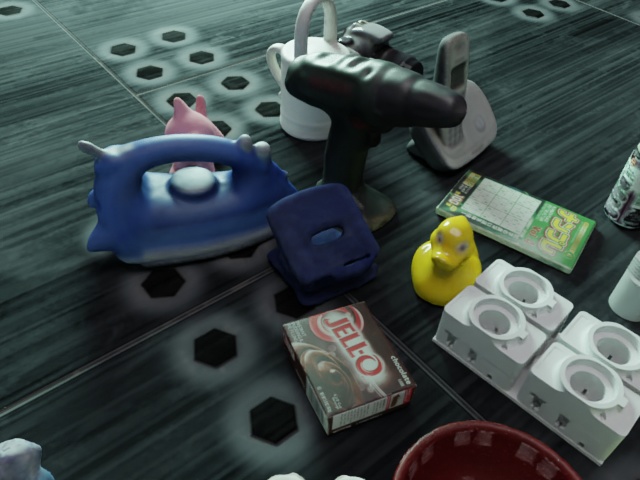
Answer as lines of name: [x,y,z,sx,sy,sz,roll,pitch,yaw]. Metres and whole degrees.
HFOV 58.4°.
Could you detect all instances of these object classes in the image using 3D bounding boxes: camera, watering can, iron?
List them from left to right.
iron: [-0.136,-0.065,0.647,0.259,0.141,0.118,-10,46,-14]
watering can: [0.001,-0.246,0.807,0.172,0.194,0.101,10,44,5]
camera: [0.087,-0.281,0.917,0.136,0.101,0.143,31,50,24]

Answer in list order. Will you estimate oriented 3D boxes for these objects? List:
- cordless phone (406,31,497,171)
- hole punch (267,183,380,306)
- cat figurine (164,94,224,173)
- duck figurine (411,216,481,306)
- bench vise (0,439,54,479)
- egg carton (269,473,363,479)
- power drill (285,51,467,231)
cordless phone: [0.194,-0.199,0.781,0.094,0.185,0.148,31,50,25]
hole punch: [0.006,0.002,0.625,0.109,0.091,0.100,-22,50,-25]
cat figurine: [-0.162,-0.135,0.734,0.067,0.118,0.128,5,44,1]
duck figurine: [0.145,0.010,0.632,0.077,0.086,0.105,22,47,18]
bench vise: [-0.138,0.216,0.300,0.122,0.220,0.207,-11,46,-15]
egg carton: [-0.001,0.239,0.396,0.107,0.069,0.150,2,44,-2]
power drill: [0.053,-0.116,0.666,0.229,0.208,0.076,34,51,27]
